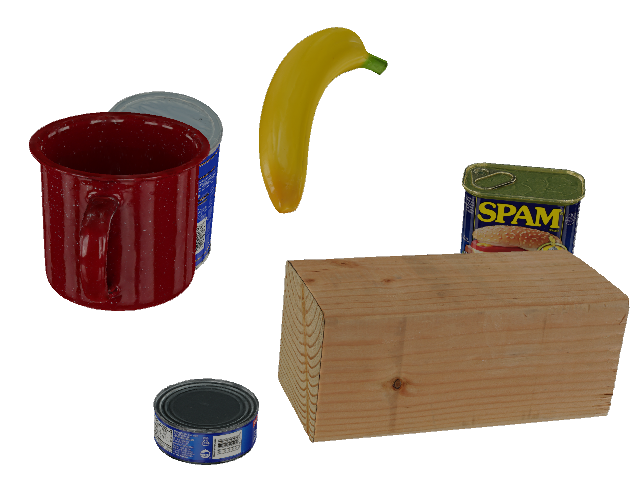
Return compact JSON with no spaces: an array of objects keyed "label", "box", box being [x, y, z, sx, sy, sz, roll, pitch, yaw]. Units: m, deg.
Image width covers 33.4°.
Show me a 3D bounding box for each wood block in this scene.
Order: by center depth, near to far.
[{"label":"wood block","box":[0.085,0.065,0.705,0.205,0.091,0.090,-2,22,-17]}]

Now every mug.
[{"label":"mug","box":[-0.107,-0.010,0.563,0.093,0.081,0.117,4,26,-3]}]

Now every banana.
[{"label":"banana","box":[-0.006,-0.102,0.775,0.069,0.197,0.037,38,-41,-8]}]

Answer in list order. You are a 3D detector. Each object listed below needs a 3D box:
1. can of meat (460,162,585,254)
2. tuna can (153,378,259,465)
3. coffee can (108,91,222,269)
[{"label":"can of meat","box":[0.171,-0.015,0.919,0.102,0.084,0.057,6,31,10]},{"label":"tuna can","box":[-0.094,0.148,0.874,0.086,0.034,0.086,3,20,-1]},{"label":"coffee can","box":[-0.146,-0.049,0.974,0.102,0.140,0.103,6,41,-5]}]
